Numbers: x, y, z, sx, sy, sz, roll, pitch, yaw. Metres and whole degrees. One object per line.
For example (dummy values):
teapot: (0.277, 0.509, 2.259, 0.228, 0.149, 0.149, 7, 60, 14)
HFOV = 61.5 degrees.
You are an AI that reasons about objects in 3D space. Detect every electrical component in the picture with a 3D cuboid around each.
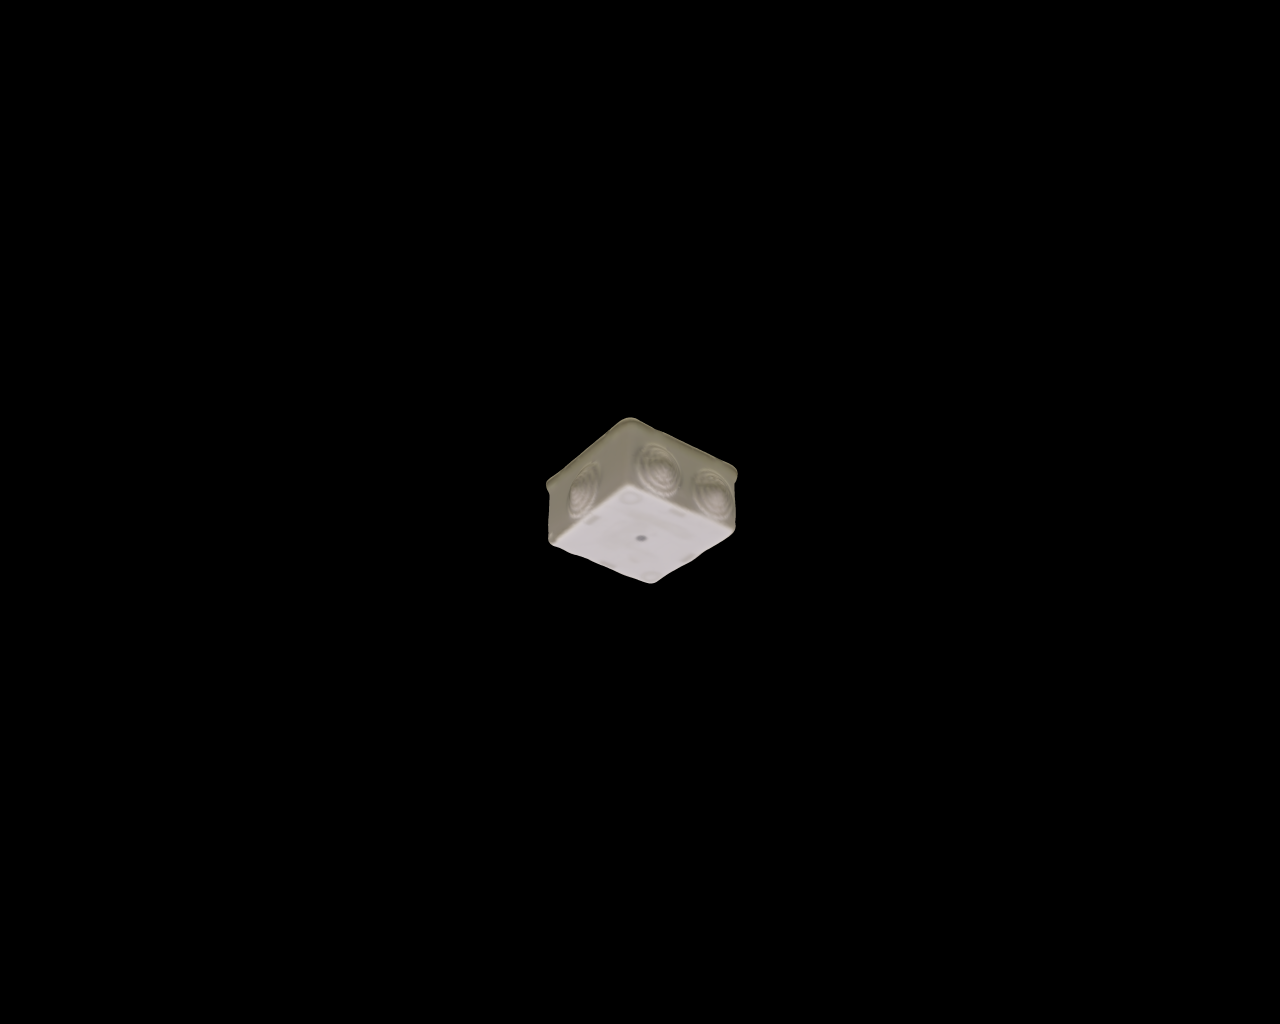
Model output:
electrical component: (0.001, -0.003, 0.650, 0.100, 0.048, 0.099, 24, -41, -31)
